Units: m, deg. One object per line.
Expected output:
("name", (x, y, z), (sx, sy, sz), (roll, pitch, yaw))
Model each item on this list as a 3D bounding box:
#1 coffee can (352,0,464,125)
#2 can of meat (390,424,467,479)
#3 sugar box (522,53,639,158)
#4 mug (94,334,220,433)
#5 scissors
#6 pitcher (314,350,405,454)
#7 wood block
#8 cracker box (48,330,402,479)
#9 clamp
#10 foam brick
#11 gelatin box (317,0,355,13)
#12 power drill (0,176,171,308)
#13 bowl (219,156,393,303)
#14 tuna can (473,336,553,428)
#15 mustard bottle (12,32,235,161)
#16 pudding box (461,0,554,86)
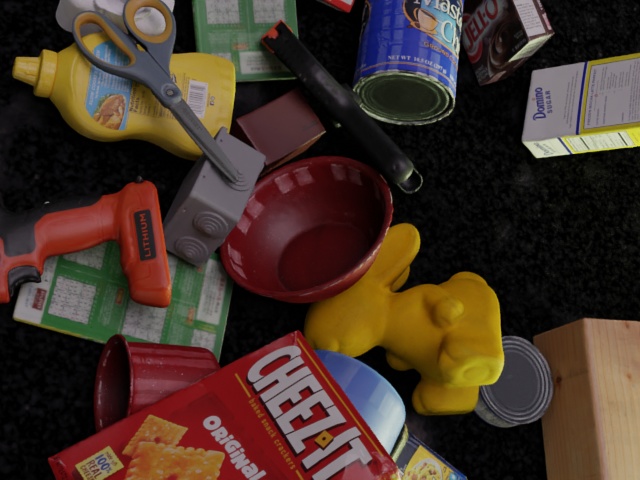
("coffee can", (0.090, -0.201, 1.070), (0.102, 0.103, 0.140), (16, 67, -20))
("can of meat", (0.074, 0.228, 0.942), (0.084, 0.058, 0.102), (39, 62, -11))
("sugar box", (0.304, -0.142, 1.112), (0.048, 0.177, 0.093), (36, 59, -44))
("mug", (-0.133, 0.137, 0.865), (0.081, 0.093, 0.117), (7, 100, -28))
("scissors", (-0.120, -0.139, 0.906), (0.202, 0.016, 0.096), (37, 65, 7))
("pitcher", (-0.018, 0.213, 0.858), (0.149, 0.145, 0.242), (38, 58, -6))
("wood block", (0.276, 0.187, 1.031), (0.090, 0.091, 0.206), (5, 71, -23))
("cracker box", (-0.068, 0.177, 0.765), (0.213, 0.072, 0.164), (-27, 42, -12))
("clamp", (0.022, -0.122, 0.995), (0.036, 0.164, 0.210), (-42, 90, 5))
("foam brick", (-0.045, -0.098, 1.001), (0.078, 0.051, 0.053), (-32, 89, -30))
("gelatin box", (0.012, -0.285, 1.073), (0.073, 0.030, 0.089), (18, 99, -34))
("power drill", (-0.216, 0.026, 0.851), (0.187, 0.057, 0.184), (-5, 72, -14))
("bowl", (-0.006, 0.001, 0.953), (0.162, 0.162, 0.055), (-59, 144, -28))
("tuna can", (0.181, 0.138, 1.036), (0.086, 0.034, 0.086), (8, 69, -23))
("mustard bottle", (-0.174, -0.132, 0.946), (0.191, 0.058, 0.096), (10, 82, -22))
("pudding box", (0.189, -0.226, 1.120), (0.039, 0.114, 0.090), (-17, 80, -25))
